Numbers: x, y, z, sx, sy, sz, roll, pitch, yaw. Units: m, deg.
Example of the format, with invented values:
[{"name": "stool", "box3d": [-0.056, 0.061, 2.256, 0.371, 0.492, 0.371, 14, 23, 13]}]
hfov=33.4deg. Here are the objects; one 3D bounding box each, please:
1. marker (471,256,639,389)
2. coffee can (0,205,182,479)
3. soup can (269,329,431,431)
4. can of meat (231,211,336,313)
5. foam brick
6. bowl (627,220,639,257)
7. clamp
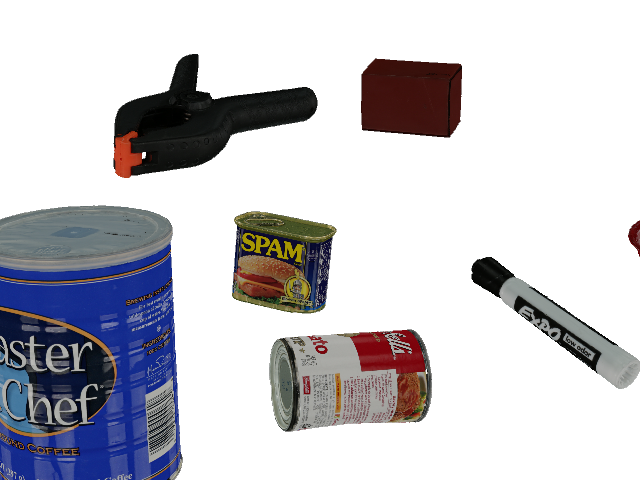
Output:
[{"name": "marker", "box3d": [0.129, 0.043, 0.604, 0.020, 0.020, 0.121, 0, 28, -40]}, {"name": "coffee can", "box3d": [-0.129, 0.061, 0.580, 0.103, 0.140, 0.103, 0, 16, 0]}, {"name": "soup can", "box3d": [0.020, 0.101, 0.768, 0.102, 0.068, 0.069, -2, 1, -17]}, {"name": "can of meat", "box3d": [-0.039, 0.023, 1.084, 0.102, 0.084, 0.057, 12, 17, 21]}, {"name": "foam brick", "box3d": [0.077, -0.121, 0.905, 0.078, 0.051, 0.053, 7, 25, 17]}, {"name": "bowl", "box3d": [0.400, 0.020, 1.102, 0.162, 0.055, 0.162, -4, 22, 1]}, {"name": "clamp", "box3d": [-0.096, -0.093, 0.764, 0.120, 0.039, 0.171, 20, 31, 33]}]
